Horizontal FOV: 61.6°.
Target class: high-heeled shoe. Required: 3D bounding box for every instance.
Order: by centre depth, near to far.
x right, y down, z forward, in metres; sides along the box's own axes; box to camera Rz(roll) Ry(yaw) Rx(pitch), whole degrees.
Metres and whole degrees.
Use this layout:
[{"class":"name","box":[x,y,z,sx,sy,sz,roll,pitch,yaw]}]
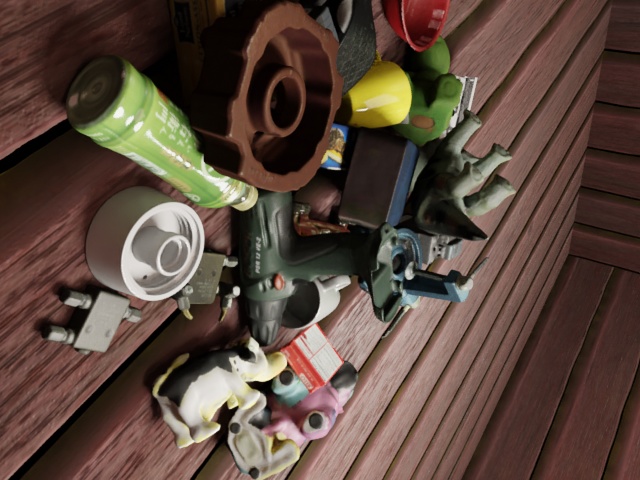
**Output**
[{"class":"high-heeled shoe","box":[0.018,-0.293,0.666,0.086,0.145,0.248,-3,135,-54]}]

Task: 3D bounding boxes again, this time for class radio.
[{"class":"radio","box":[0.093,-0.087,0.800,0.229,0.073,0.131,-18,125,-74]}]

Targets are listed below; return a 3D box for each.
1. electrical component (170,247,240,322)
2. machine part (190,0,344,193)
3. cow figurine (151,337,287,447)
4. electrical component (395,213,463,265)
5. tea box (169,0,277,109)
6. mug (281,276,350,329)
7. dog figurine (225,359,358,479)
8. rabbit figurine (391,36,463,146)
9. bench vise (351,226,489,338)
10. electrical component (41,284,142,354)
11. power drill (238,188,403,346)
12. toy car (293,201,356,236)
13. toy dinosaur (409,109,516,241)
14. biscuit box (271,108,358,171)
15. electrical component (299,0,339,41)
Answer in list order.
[{"class":"electrical component","box":[-0.132,0.049,0.608,0.102,0.045,0.078,23,88,-59]},{"class":"machine part","box":[-0.045,-0.131,0.506,0.179,0.056,0.179,-34,133,-47]},{"class":"cow figurine","box":[-0.120,0.165,0.658,0.167,0.068,0.098,-32,89,-43]},{"class":"electrical component","box":[0.194,-0.002,1.005,0.115,0.134,0.058,-21,122,-49]},{"class":"tea box","box":[-0.087,-0.216,0.519,0.098,0.068,0.169,-37,136,-44]},{"class":"mug","box":[-0.006,0.074,0.773,0.109,0.081,0.107,-33,168,18]},{"class":"dog figurine","box":[-0.030,0.257,0.817,0.191,0.108,0.219,-43,163,5]},{"class":"rabbit figurine","box":[0.182,-0.252,0.879,0.159,0.121,0.170,54,46,-58]},{"class":"bench vise","box":[0.153,0.065,0.896,0.129,0.241,0.223,-48,126,-27]},{"class":"electrical component","box":[-0.215,0.078,0.516,0.094,0.021,0.063,34,77,-58]},{"class":"power drill","box":[-0.006,0.044,0.651,0.086,0.208,0.231,-34,125,-51]},{"class":"toy car","box":[-0.002,-0.002,0.781,0.202,0.053,0.089,12,93,-57]},{"class":"toy dinosaur","box":[0.209,-0.079,0.884,0.192,0.131,0.405,-47,-173,38]},{"class":"biscuit box","box":[-0.031,-0.123,0.659,0.202,0.063,0.059,-7,111,-57]},{"class":"electrical component","box":[-0.021,-0.236,0.606,0.119,0.075,0.047,-58,145,-26]}]
